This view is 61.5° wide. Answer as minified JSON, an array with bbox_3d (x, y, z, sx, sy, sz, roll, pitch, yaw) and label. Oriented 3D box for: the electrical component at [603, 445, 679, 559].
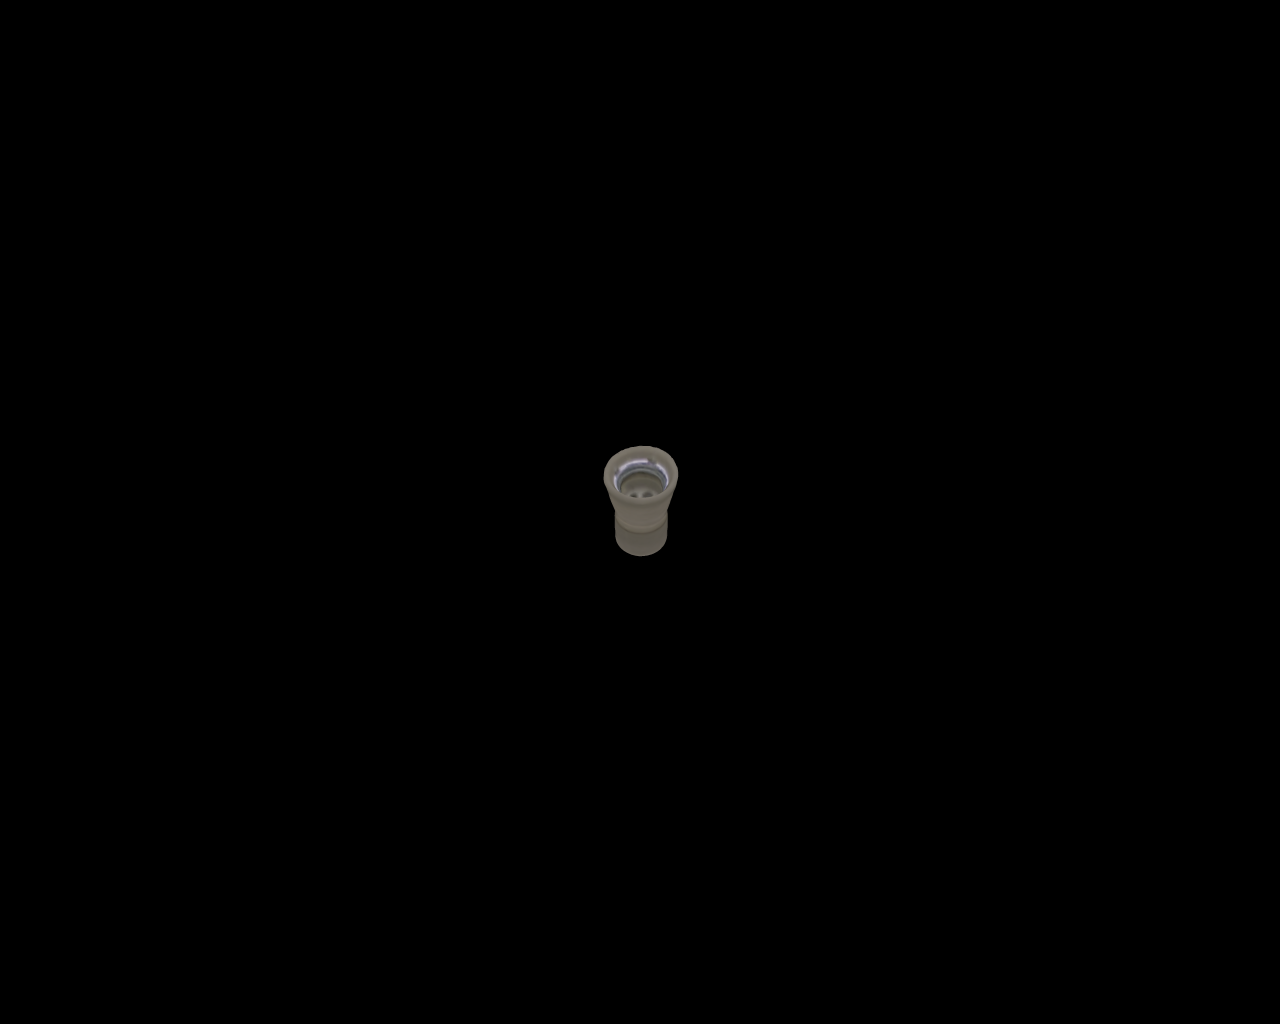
[{"bbox_3d":[0.001,-0.003,0.650,0.044,0.044,0.065,0,-41,0],"label":"electrical component"}]
